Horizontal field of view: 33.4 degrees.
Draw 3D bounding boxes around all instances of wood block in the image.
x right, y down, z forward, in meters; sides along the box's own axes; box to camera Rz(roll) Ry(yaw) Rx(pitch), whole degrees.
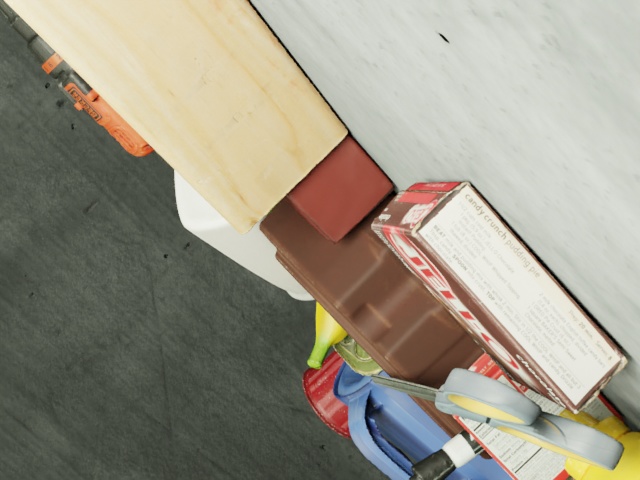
[{"bbox_3d":[-0.086,-0.107,0.572,0.091,0.090,0.206,42,176,45],"label":"wood block"}]

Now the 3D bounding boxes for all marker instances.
[{"bbox_3d":[0.105,0.117,0.661,0.020,0.121,0.020,54,170,14],"label":"marker"}]

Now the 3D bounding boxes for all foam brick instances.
[{"bbox_3d":[-0.001,-0.041,0.664,0.051,0.053,0.078,47,177,-27],"label":"foam brick"}]

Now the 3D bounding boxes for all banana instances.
[{"bbox_3d":[0.002,-0.001,0.843,0.069,0.037,0.198,-38,-59,-61],"label":"banana"}]

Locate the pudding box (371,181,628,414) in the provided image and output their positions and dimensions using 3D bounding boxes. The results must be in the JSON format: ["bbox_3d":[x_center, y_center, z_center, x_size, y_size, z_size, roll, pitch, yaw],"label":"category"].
[{"bbox_3d":[0.080,0.023,0.500,0.113,0.039,0.090,45,177,-8],"label":"pudding box"}]

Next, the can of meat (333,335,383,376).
[{"bbox_3d":[0.051,0.060,0.926,0.057,0.102,0.084,47,180,-14],"label":"can of meat"}]

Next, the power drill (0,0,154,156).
[{"bbox_3d":[-0.159,-0.151,0.800,0.184,0.057,0.188,46,157,-17],"label":"power drill"}]

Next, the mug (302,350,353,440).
[{"bbox_3d":[0.052,0.151,1.090,0.117,0.082,0.093,41,-157,-8],"label":"mug"}]

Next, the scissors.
[{"bbox_3d":[0.065,0.079,0.560,0.096,0.016,0.202,35,166,-37],"label":"scissors"}]

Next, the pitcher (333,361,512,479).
[{"bbox_3d":[0.135,0.175,0.982,0.242,0.149,0.145,43,179,-9],"label":"pitcher"}]

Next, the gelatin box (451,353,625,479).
[{"bbox_3d":[0.125,0.101,0.635,0.089,0.073,0.030,46,179,-19],"label":"gelatin box"}]

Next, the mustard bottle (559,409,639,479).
[{"bbox_3d":[0.196,0.157,0.553,0.192,0.058,0.096,45,178,28],"label":"mustard bottle"}]

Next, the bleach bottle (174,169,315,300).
[{"bbox_3d":[-0.035,-0.015,0.900,0.250,0.068,0.102,40,-138,-61],"label":"bleach bottle"}]
